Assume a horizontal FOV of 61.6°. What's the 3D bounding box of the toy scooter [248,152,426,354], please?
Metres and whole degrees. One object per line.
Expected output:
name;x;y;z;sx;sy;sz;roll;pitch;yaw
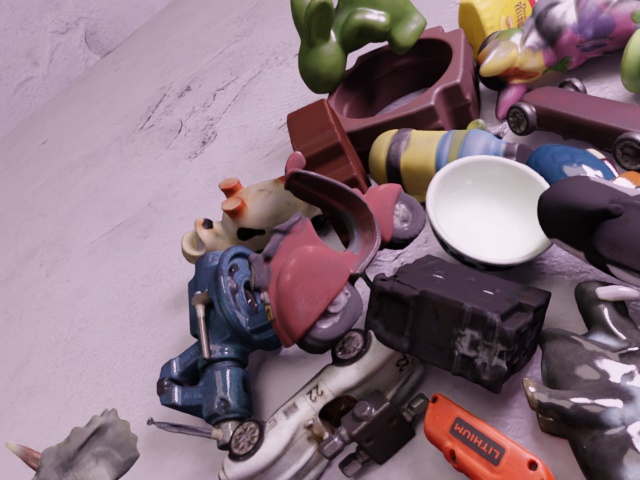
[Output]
toy scooter;-0.001;-0.001;0.470;0.184;0.135;0.075;-51;4;-22

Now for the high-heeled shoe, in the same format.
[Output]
high-heeled shoe;0.283;0.017;0.386;0.249;0.145;0.086;25;95;13

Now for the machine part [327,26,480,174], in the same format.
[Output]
machine part;0.112;-0.190;0.736;0.202;0.087;0.201;-13;42;29

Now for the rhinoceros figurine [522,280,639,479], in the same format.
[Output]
rhinoceros figurine;0.199;0.109;0.359;0.112;0.073;0.190;-19;41;23

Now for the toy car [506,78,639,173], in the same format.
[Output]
toy car;0.287;-0.118;0.551;0.089;0.053;0.202;-25;35;-18

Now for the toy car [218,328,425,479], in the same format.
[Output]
toy car;0.003;0.151;0.462;0.202;0.073;0.056;-41;37;-7

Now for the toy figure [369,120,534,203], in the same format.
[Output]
toy figure;0.140;-0.088;0.602;0.180;0.089;0.082;6;45;44

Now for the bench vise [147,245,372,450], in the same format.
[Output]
bench vise;-0.059;0.085;0.549;0.241;0.128;0.224;-26;41;19

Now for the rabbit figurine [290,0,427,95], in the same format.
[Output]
rabbit figurine;0.033;-0.276;0.718;0.170;0.159;0.121;-48;46;10

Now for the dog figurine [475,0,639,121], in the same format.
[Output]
dog figurine;0.293;-0.234;0.633;0.219;0.108;0.192;-43;40;-3

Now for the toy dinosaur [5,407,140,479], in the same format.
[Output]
toy dinosaur;-0.103;0.247;0.346;0.405;0.192;0.131;21;66;49

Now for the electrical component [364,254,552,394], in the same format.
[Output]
electrical component;0.116;0.057;0.435;0.115;0.058;0.134;20;18;30

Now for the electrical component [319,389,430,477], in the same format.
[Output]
electrical component;0.047;0.151;0.437;0.094;0.063;0.021;-38;37;-5

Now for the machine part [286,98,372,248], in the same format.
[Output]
machine part;0.024;-0.073;0.611;0.056;0.179;0.179;-27;38;10

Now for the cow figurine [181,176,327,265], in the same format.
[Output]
cow figurine;-0.084;-0.017;0.690;0.195;0.127;0.086;-19;39;-2

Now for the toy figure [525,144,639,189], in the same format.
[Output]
toy figure;0.259;-0.043;0.489;0.155;0.058;0.064;45;126;48
